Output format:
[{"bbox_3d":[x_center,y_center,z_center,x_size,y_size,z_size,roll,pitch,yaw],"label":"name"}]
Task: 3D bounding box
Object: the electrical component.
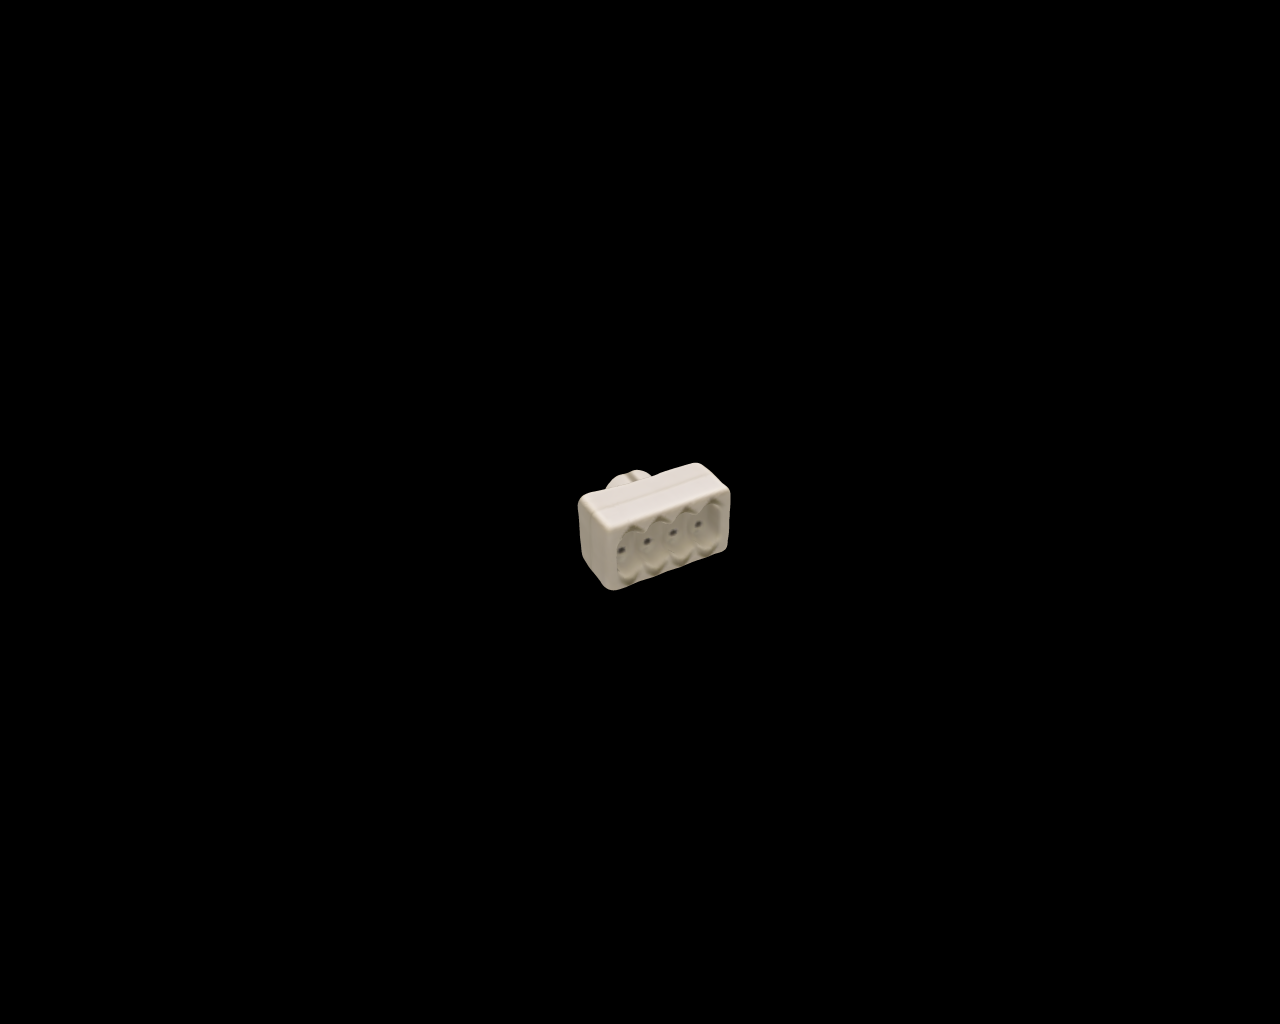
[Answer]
[{"bbox_3d":[0.001,-0.003,0.650,0.083,0.047,0.076,-17,40,-22],"label":"electrical component"}]
